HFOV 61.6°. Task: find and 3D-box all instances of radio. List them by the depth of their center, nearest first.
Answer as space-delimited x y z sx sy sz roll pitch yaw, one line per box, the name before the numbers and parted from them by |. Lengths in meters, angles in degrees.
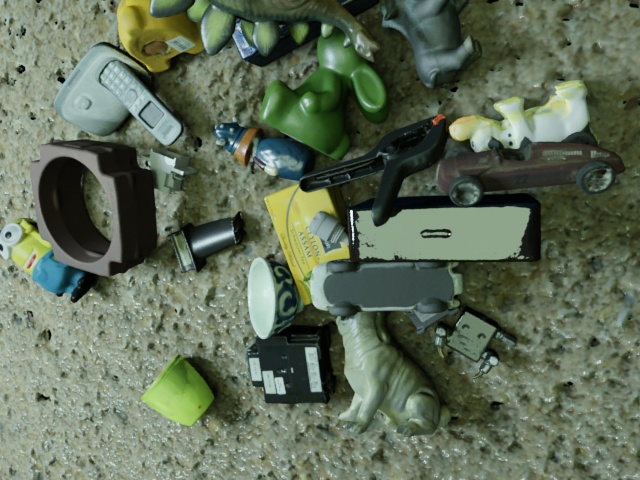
radio | 0.159 -0.018 0.696 0.230 0.131 0.073 0 100 17

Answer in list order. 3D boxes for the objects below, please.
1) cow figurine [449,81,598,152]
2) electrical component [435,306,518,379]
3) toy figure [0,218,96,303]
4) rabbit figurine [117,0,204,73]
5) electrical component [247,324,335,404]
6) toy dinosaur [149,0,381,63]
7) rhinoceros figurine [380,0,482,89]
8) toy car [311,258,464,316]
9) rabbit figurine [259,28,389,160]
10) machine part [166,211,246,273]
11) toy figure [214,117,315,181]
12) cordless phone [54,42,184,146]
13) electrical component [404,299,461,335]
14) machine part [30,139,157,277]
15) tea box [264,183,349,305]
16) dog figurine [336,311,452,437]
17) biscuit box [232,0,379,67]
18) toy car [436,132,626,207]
cow figurine | 0.255 -0.134 0.682 0.167 0.068 0.098 -13 106 21
electrical component | 0.212 0.142 0.753 0.102 0.045 0.078 35 109 9
toy figure | -0.478 0.034 0.938 0.180 0.089 0.082 35 80 -1
rabbit figurine | -0.258 -0.353 0.776 0.122 0.162 0.173 -15 77 31
electrical component | -0.048 0.192 0.839 0.134 0.058 0.114 -3 97 19
toy dinosaur | -0.131 -0.341 0.632 0.471 0.105 0.198 36 122 -4
rhinoceros figurine | 0.135 -0.293 0.692 0.112 0.073 0.190 -21 94 30
toy car | 0.088 0.059 0.712 0.202 0.056 0.073 -3 93 5
rabbit figurine | 0.017 -0.205 0.718 0.159 0.121 0.170 27 98 7
machine part | -0.180 0.002 0.859 0.139 0.039 0.084 -23 84 22
toy figure | -0.086 -0.131 0.792 0.155 0.064 0.057 22 123 13
cordless phone | -0.306 -0.198 0.842 0.184 0.089 0.146 47 109 1
electrical component | 0.138 0.065 0.763 0.075 0.048 0.119 -33 90 19
machine part | -0.360 -0.055 0.860 0.201 0.087 0.201 12 110 26
tea box | -0.002 -0.002 0.784 0.098 0.068 0.169 -21 92 19
dog figurine | 0.106 0.172 0.774 0.172 0.121 0.190 7 84 -17
biscuit box | -0.025 -0.312 0.740 0.203 0.063 0.059 -22 91 20
toy car | 0.236 -0.087 0.618 0.202 0.089 0.053 -5 123 15
